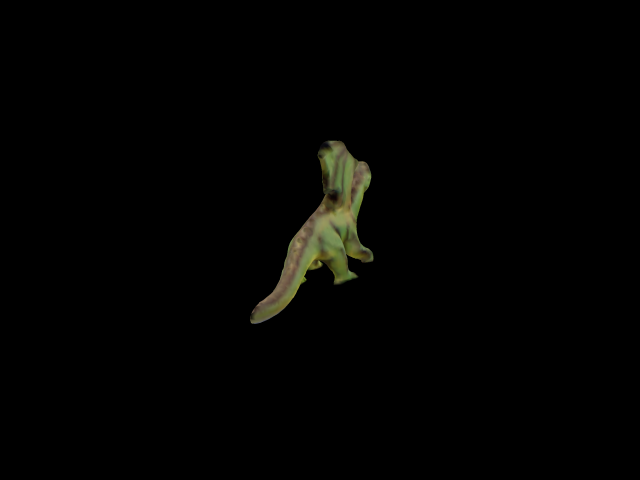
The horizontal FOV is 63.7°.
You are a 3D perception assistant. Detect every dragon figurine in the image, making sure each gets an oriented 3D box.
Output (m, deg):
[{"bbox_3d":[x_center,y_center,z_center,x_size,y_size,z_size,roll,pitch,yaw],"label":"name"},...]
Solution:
[{"bbox_3d":[0.003,-0.043,0.850,0.122,0.240,0.415,6,17,23],"label":"dragon figurine"}]
